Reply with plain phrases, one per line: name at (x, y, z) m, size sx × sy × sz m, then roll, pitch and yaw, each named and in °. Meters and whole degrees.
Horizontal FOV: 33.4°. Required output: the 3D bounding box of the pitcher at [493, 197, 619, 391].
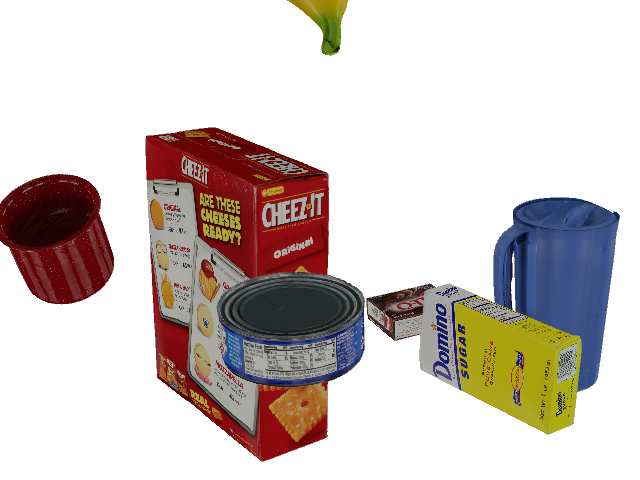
pitcher at (0.306, 0.074, 1.395) m, size 0.149 × 0.243 × 0.144 m, roll 4°, pitch 20°, yaw 15°

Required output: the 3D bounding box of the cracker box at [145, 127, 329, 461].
cracker box at (-0.064, 0.035, 0.818) m, size 0.071 × 0.214 × 0.164 m, roll -13°, pitch 24°, yaw -34°

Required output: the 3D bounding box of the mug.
mug at (-0.231, -0.007, 0.950) m, size 0.093 × 0.117 × 0.081 m, roll -8°, pitch -44°, yaw 0°

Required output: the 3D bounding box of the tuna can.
tuna can at (-0.017, 0.051, 0.621) m, size 0.086 × 0.034 × 0.086 m, roll -2°, pitch 23°, yaw 1°

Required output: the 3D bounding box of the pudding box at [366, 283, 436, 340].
pudding box at (0.136, 0.104, 1.563) m, size 0.113 × 0.039 × 0.090 m, roll -14°, pitch 22°, yaw -20°

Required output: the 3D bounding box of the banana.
banana at (-0.055, -0.167, 0.663) m, size 0.198 × 0.069 × 0.037 m, roll 21°, pitch -33°, yaw 32°

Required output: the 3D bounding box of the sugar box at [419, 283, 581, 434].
sugar box at (0.173, 0.113, 1.059) m, size 0.048 × 0.093 × 0.176 m, roll -13°, pitch 23°, yaw -39°
